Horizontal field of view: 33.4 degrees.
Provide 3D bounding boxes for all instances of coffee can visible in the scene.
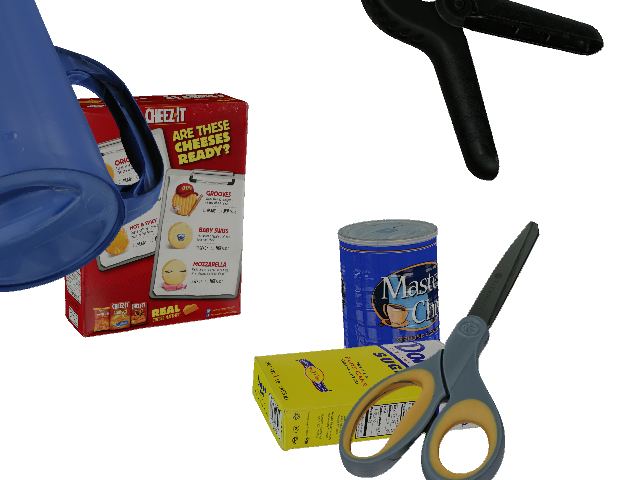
[{"bbox_3d":[0.072,0.056,1.111,0.103,0.140,0.103,-3,12,0],"label":"coffee can"}]

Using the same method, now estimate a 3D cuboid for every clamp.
[{"bbox_3d":[0.091,-0.152,0.764,0.210,0.164,0.036,37,-27,-5],"label":"clamp"}]

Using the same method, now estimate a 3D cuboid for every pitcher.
[{"bbox_3d":[-0.224,-0.096,0.757,0.145,0.243,0.149,-33,-30,15],"label":"pitcher"}]

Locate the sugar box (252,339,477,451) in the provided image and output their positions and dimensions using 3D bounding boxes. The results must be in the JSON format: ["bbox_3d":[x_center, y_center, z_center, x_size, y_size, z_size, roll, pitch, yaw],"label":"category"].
[{"bbox_3d":[0.039,0.128,0.905,0.176,0.048,0.093,-6,25,-18],"label":"sugar box"}]

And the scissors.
[{"bbox_3d":[0.094,0.066,0.596,0.201,0.016,0.096,-40,48,-23],"label":"scissors"}]

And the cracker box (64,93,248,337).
[{"bbox_3d":[-0.157,-0.028,1.009,0.163,0.214,0.072,-7,18,-30],"label":"cracker box"}]
